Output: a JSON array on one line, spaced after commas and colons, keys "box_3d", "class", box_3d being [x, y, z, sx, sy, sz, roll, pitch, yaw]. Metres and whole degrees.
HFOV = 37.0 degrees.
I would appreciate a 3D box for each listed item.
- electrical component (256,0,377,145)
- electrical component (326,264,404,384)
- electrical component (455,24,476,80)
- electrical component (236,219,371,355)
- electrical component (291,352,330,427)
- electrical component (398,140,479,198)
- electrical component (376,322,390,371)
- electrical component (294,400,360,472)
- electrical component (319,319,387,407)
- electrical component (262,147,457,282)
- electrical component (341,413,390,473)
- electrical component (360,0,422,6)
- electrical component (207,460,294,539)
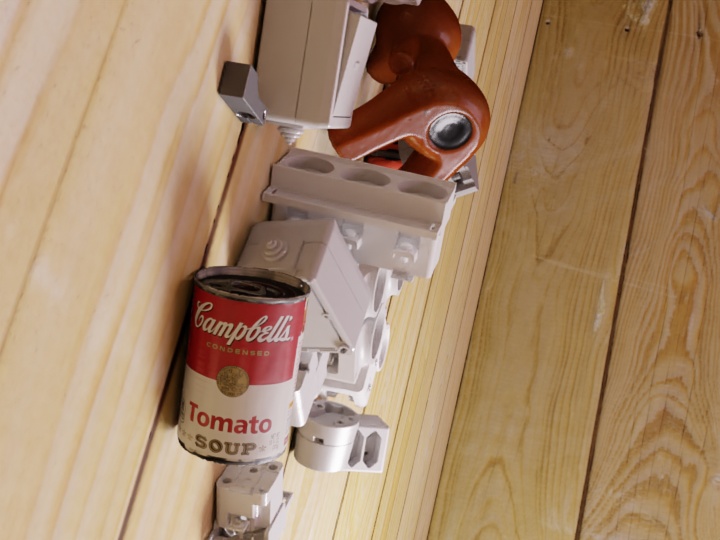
[{"box_3d": [-0.029, -0.125, 0.680, 0.062, 0.061, 0.096, -31, 131, -76], "class": "electrical component"}, {"box_3d": [0.000, 0.000, 0.963, 0.186, 0.060, 0.105, -67, 164, -49], "class": "electrical component"}, {"box_3d": [0.098, -0.244, 1.229, 0.096, 0.062, 0.061, 79, 24, -63], "class": "electrical component"}, {"box_3d": [-0.039, 0.005, 0.716, 0.096, 0.062, 0.061, 63, 36, -44], "class": "electrical component"}, {"box_3d": [-0.052, 0.062, 0.777, 0.055, 0.050, 0.089, 87, 18, -52], "class": "electrical component"}, {"box_3d": [0.071, -0.110, 0.985, 0.050, 0.056, 0.089, 48, 33, -46], "class": "electrical component"}, {"box_3d": [0.002, 0.073, 1.081, 0.055, 0.047, 0.055, 11, 90, -79], "class": "electrical component"}, {"box_3d": [-0.032, 0.150, 0.969, 0.055, 0.055, 0.047, -47, 150, -71], "class": "electrical component"}, {"box_3d": [-0.009, 0.076, 1.018, 0.055, 0.050, 0.089, 79, 24, -65], "class": "electrical component"}, {"box_3d": [0.000, -0.039, 0.757, 0.078, 0.121, 0.063, -58, 159, -63], "class": "electrical component"}, {"box_3d": [-0.016, 0.162, 1.052, 0.077, 0.066, 0.047, -148, -114, -70], "class": "electrical component"}, {"box_3d": [0.028, -0.256, 0.876, 0.080, 0.051, 0.080, 11, 90, -79], "class": "electrical component"}, {"box_3d": [-0.079, 0.170, 0.772, 0.081, 0.042, 0.063, -59, 154, -63], "class": "electrical component"}]
